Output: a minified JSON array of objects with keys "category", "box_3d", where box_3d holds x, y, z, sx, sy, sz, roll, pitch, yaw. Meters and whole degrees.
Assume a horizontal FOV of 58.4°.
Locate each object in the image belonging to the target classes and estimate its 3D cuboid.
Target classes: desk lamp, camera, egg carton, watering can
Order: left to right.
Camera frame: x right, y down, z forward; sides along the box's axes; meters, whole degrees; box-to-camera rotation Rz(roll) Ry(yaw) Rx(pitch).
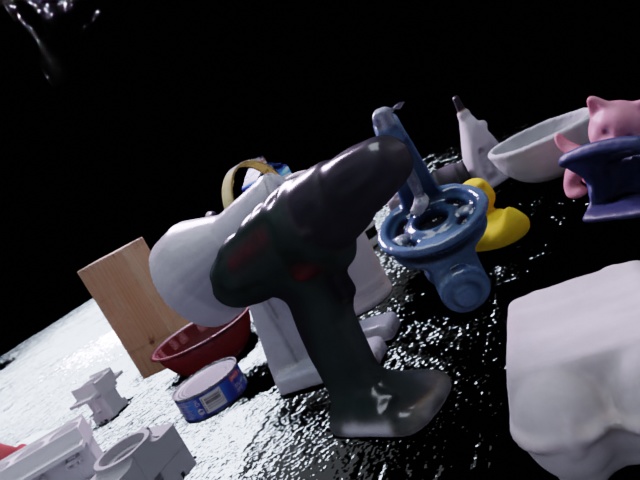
[{"category":"desk lamp","box_3d":[-0.054,0.048,0.612,0.202,0.214,0.118,-22,11,26]},{"category":"watering can","box_3d":[0.009,0.002,0.741,0.101,0.194,0.173,-26,10,7]},{"category":"camera","box_3d":[0.191,-0.086,0.986,0.136,0.101,0.143,-24,10,19]},{"category":"egg carton","box_3d":[0.164,0.071,0.333,0.107,0.069,0.150,-23,11,23]}]

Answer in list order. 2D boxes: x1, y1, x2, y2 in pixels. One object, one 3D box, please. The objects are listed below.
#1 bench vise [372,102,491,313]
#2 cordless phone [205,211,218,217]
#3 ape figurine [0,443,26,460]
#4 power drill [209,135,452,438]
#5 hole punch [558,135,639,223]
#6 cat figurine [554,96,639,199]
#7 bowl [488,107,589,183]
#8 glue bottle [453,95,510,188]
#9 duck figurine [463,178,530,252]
[{"category":"bench vise","box_3d":[0.101,-0.040,0.632,0.121,0.220,0.207,-29,10,-7]},{"category":"cordless phone","box_3d":[-0.178,0.028,1.138,0.094,0.185,0.147,-31,11,-22]},{"category":"ape figurine","box_3d":[-0.406,0.280,0.718,0.078,0.092,0.076,-31,11,-21]},{"category":"power drill","box_3d":[0.015,0.047,0.447,0.229,0.208,0.076,-18,13,42]},{"category":"hole punch","box_3d":[0.326,-0.078,0.606,0.101,0.091,0.108,-33,11,-27]},{"category":"cat figurine","box_3d":[0.347,-0.122,0.701,0.067,0.118,0.127,-33,11,-29]},{"category":"bowl","box_3d":[0.351,-0.135,0.884,0.167,0.075,0.167,-27,10,5]},{"category":"glue bottle","box_3d":[0.274,-0.175,1.008,0.078,0.173,0.037,-31,11,-19]},{"category":"duck figurine","box_3d":[0.210,-0.038,0.725,0.078,0.086,0.104,-30,10,-17]}]
